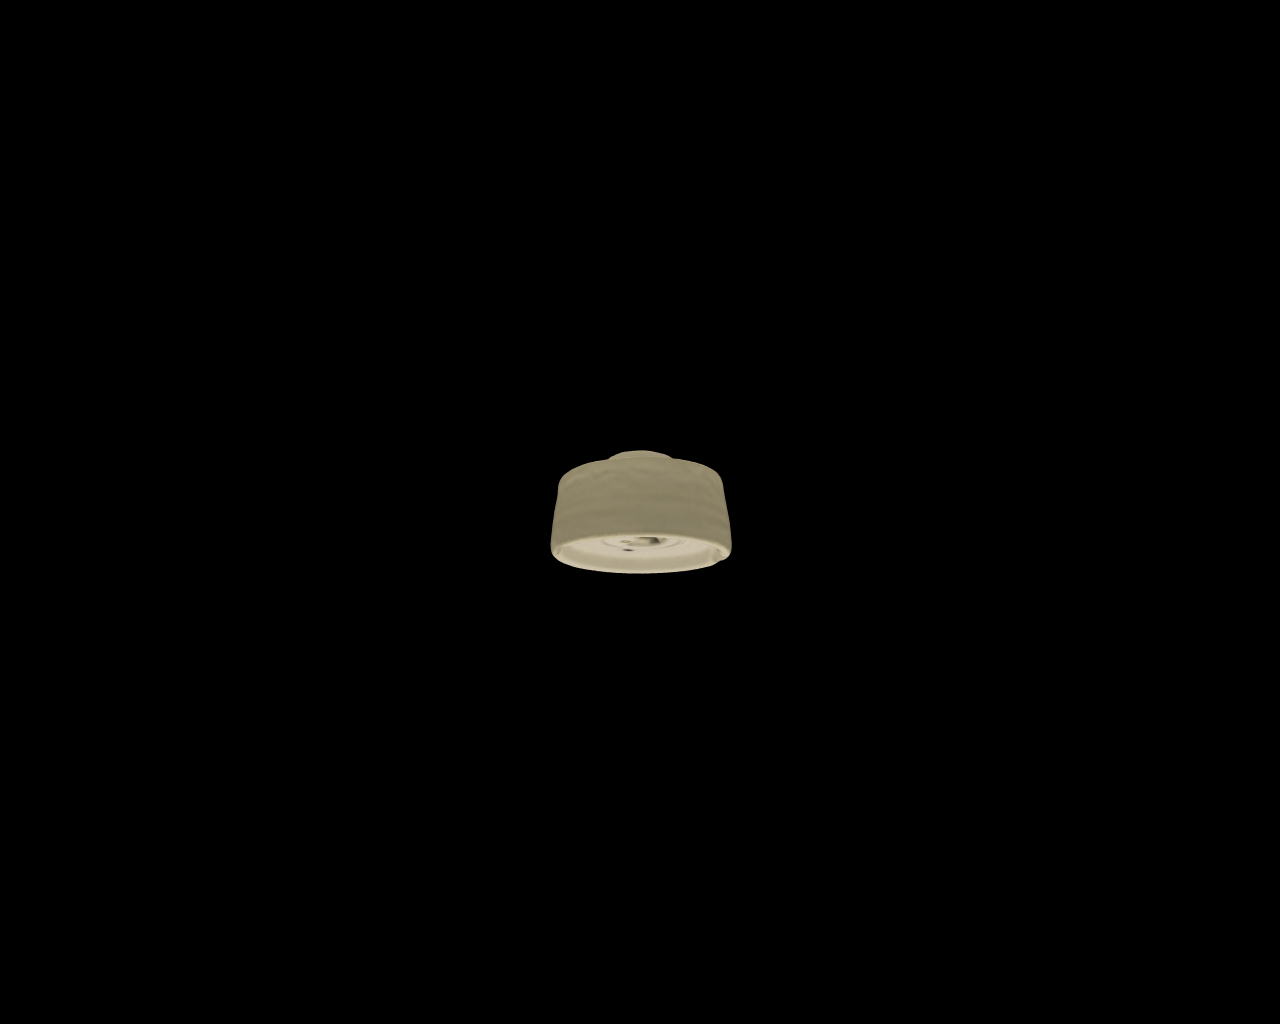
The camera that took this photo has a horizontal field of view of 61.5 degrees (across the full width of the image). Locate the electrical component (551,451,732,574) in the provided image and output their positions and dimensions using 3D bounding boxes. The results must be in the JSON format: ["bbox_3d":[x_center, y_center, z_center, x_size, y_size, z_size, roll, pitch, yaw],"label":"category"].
[{"bbox_3d":[0.001,-0.003,0.650,0.108,0.060,0.108,0,-15,0],"label":"electrical component"}]
